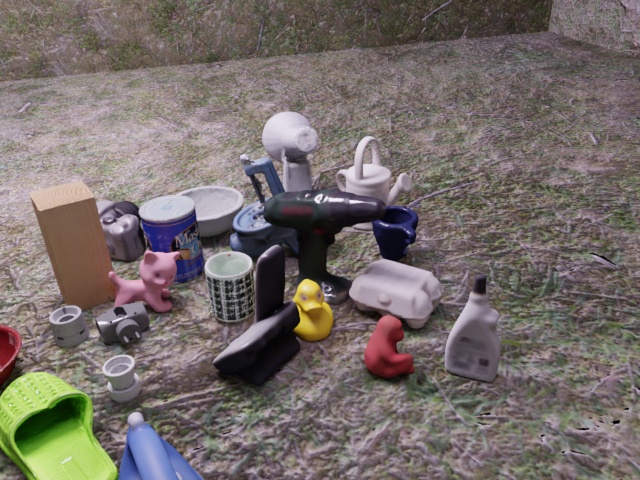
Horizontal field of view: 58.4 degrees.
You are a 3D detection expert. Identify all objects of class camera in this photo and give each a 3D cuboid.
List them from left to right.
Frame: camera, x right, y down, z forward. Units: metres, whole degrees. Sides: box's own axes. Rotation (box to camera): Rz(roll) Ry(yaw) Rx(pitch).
[{"bbox_3d":[-0.427,-0.036,1.206,0.142,0.101,0.137,9,32,19],"label":"camera"}]

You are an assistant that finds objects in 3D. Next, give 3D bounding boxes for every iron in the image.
[{"bbox_3d":[-0.176,0.269,0.623,0.119,0.141,0.257,-19,34,-26],"label":"iron"}]

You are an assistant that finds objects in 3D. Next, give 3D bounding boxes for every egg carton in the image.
[{"bbox_3d":[0.130,0.091,0.982,0.149,0.069,0.107,15,34,27],"label":"egg carton"}]

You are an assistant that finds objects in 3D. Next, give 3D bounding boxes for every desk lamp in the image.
[{"bbox_3d":[-0.048,-0.173,1.305,0.118,0.214,0.202,-13,32,-17],"label":"desk lamp"}]

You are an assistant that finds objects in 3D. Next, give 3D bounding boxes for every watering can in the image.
[{"bbox_3d":[0.112,-0.128,1.236,0.172,0.194,0.101,5,31,12],"label":"watering can"}]

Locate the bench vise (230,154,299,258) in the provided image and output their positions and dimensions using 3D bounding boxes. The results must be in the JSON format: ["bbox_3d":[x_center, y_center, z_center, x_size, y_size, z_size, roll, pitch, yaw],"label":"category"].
[{"bbox_3d":[-0.081,-0.073,1.129,0.208,0.220,0.121,-14,32,-19],"label":"bench vise"}]

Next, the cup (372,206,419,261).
[{"bbox_3d":[0.152,-0.002,1.116,0.092,0.095,0.117,-15,32,-20],"label":"cup"}]

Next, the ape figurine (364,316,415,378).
[{"bbox_3d":[0.103,0.154,0.852,0.076,0.092,0.077,-4,30,-3],"label":"ape figurine"}]

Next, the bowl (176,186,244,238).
[{"bbox_3d":[-0.246,-0.052,1.249,0.167,0.075,0.167,-2,30,1],"label":"bowl"}]

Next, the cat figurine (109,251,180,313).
[{"bbox_3d":[-0.304,0.067,1.004,0.128,0.118,0.067,-10,31,-14],"label":"cat figurine"}]

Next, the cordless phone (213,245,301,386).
[{"bbox_3d":[-0.096,0.107,0.854,0.093,0.185,0.148,15,34,27],"label":"cordless phone"}]

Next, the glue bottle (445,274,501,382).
[{"bbox_3d":[0.223,0.123,0.817,0.078,0.173,0.037,11,33,22],"label":"glue bottle"}]

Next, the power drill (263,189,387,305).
[{"bbox_3d":[0.009,0.004,1.002,0.228,0.209,0.076,13,34,25],"label":"power drill"}]

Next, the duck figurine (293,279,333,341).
[{"bbox_3d":[-0.018,0.105,0.951,0.077,0.086,0.104,-9,31,-11],"label":"duck figurine"}]
